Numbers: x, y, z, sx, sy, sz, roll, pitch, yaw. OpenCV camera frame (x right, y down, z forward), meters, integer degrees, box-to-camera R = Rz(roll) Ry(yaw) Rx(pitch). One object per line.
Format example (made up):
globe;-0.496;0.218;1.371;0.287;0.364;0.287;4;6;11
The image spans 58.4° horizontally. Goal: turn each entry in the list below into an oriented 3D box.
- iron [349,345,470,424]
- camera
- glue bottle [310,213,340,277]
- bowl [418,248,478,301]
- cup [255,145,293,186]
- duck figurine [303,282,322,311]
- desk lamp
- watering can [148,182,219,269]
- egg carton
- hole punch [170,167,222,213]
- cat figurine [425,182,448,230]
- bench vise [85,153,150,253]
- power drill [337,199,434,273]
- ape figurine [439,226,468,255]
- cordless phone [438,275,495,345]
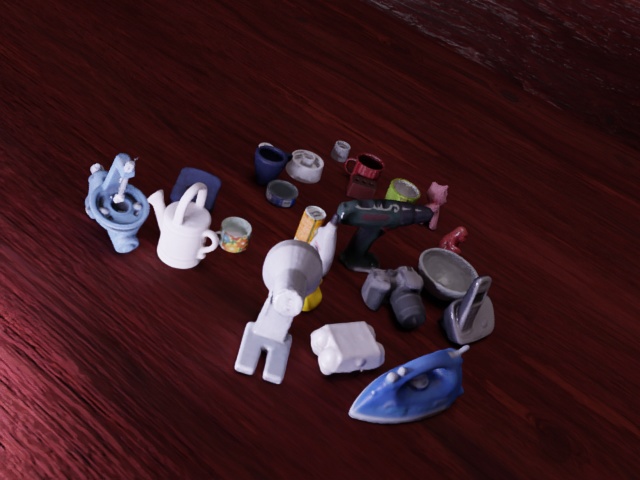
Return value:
iron;0.185;0.276;1.132;0.259;0.141;0.118;-8;47;-34
camera;0.189;0.132;1.342;0.143;0.101;0.136;6;40;-21
glue bottle;0.012;0.005;1.346;0.037;0.173;0.078;-6;46;-32
bowl;0.318;0.102;1.468;0.168;0.074;0.167;14;38;-11
cup;-0.133;-0.202;1.586;0.118;0.095;0.091;-13;50;-38
duck figurine;-0.024;0.101;1.283;0.077;0.086;0.104;21;37;-3
desk lamp;-0.073;0.131;1.115;0.118;0.213;0.203;18;37;-7
watering can;-0.292;-0.043;1.229;0.173;0.194;0.101;17;37;-7
egg carton;0.058;0.226;1.187;0.151;0.069;0.107;-2;44;-29
hole punch;-0.301;-0.111;1.392;0.109;0.091;0.101;18;37;-6
cat figurine;0.343;-0.113;1.705;0.067;0.117;0.128;22;37;-1
bench vise;-0.444;-0.107;1.208;0.207;0.219;0.122;36;39;17
power drill;0.139;-0.017;1.409;0.230;0.208;0.075;10;39;-17
ape figurine;0.382;0.002;1.607;0.076;0.092;0.078;36;39;16
cordless phone;0.374;0.152;1.344;0.148;0.185;0.094;-12;49;-37
